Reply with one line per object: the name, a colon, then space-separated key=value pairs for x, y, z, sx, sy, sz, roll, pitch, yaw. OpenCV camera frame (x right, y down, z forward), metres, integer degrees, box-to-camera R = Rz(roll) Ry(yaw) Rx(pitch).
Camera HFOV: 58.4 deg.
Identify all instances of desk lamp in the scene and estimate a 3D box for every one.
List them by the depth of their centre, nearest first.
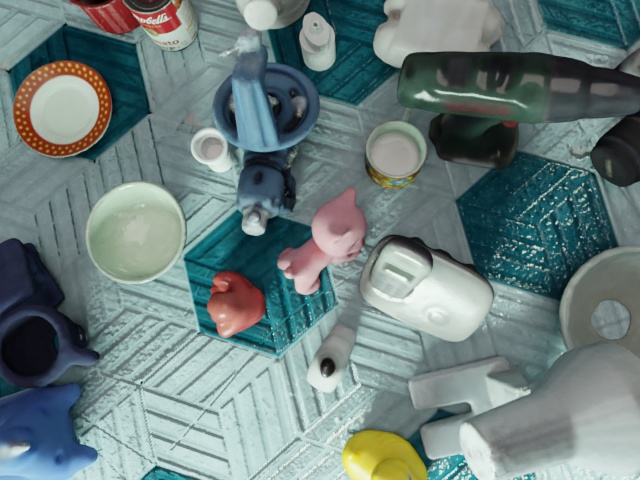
desk lamp: x=0.207 y=0.179 z=0.578 sx=0.203 sy=0.213 sz=0.118 roll=-15 pitch=82 yaw=1

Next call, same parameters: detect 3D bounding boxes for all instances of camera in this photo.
camera: x=0.380 y=-0.140 z=0.666 sx=0.137 sy=0.101 sz=0.143 roll=-39 pitch=83 yaw=-2

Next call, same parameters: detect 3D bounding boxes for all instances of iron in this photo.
iron: x=-0.395 y=0.249 z=0.635 sx=0.258 sy=0.141 sz=0.118 roll=-19 pitch=82 yaw=0

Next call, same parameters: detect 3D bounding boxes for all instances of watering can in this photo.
watering can: x=-0.064 y=-0.331 z=0.664 sx=0.101 sy=0.194 sz=0.173 roll=-23 pitch=82 yaw=0

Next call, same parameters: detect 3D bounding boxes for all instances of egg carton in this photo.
egg carton: x=0.145 y=-0.252 z=0.707 sx=0.150 sy=0.069 sz=0.107 roll=16 pitch=84 yaw=5

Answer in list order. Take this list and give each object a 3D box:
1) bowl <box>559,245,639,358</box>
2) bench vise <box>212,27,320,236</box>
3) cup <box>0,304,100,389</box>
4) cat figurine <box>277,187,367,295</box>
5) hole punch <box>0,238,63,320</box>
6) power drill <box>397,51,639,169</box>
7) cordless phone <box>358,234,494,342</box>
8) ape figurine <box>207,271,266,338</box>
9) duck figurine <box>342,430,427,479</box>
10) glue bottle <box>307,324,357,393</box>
bowl: x=0.346 y=0.092 z=0.652 sx=0.167 sy=0.075 sz=0.167 roll=0 pitch=83 yaw=3
bench vise: x=-0.054 y=-0.118 z=0.624 sx=0.121 sy=0.220 sz=0.207 roll=-13 pitch=82 yaw=1
cup: x=-0.302 y=0.124 z=0.669 sx=0.117 sy=0.095 sz=0.092 roll=10 pitch=83 yaw=4
cat figurine: x=0.006 y=0.002 z=0.658 sx=0.128 sy=0.118 sz=0.067 roll=-42 pitch=83 yaw=-3
hole punch: x=-0.388 y=0.058 z=0.684 sx=0.108 sy=0.091 sz=0.101 roll=-34 pitch=82 yaw=-2
power drill: x=0.196 y=-0.142 z=0.621 sx=0.229 sy=0.208 sz=0.076 roll=9 pitch=83 yaw=4
cordless phone: x=0.118 y=0.048 z=0.613 sx=0.147 sy=0.185 sz=0.094 roll=23 pitch=85 yaw=6
ape figurine: x=-0.105 y=0.076 z=0.667 sx=0.076 sy=0.092 sz=0.078 roll=15 pitch=84 yaw=5
duck figurine: x=0.073 y=0.261 z=0.639 sx=0.104 sy=0.086 sz=0.077 roll=29 pitch=85 yaw=6
glue bottle: x=0.011 y=0.130 z=0.614 sx=0.037 sy=0.173 sz=0.078 roll=25 pitch=85 yaw=6
